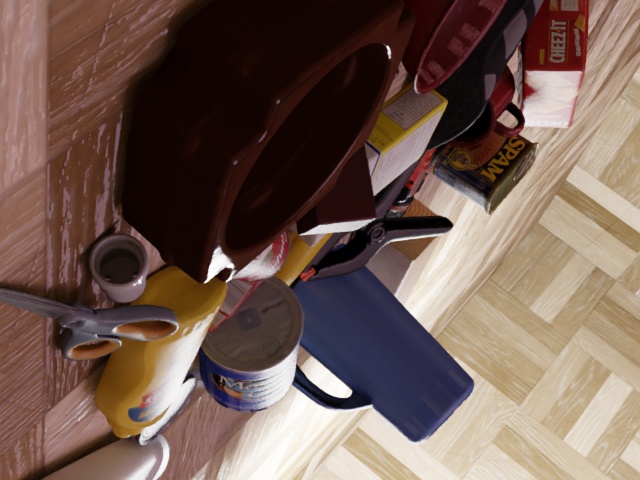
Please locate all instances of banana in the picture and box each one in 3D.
[{"bbox_3d":[-0.007,-0.007,1.137,0.197,0.037,0.069,-50,166,-9],"label":"banana"}]

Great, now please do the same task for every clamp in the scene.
[{"bbox_3d":[0.064,-0.014,1.229,0.210,0.036,0.164,-37,138,-5],"label":"clamp"}]

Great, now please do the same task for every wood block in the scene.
[{"bbox_3d":[0.086,0.035,1.452,0.090,0.091,0.206,-44,164,-35],"label":"wood block"}]

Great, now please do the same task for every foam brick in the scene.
[{"bbox_3d":[0.008,-0.046,0.860,0.053,0.078,0.051,-5,170,-20],"label":"foam brick"}]

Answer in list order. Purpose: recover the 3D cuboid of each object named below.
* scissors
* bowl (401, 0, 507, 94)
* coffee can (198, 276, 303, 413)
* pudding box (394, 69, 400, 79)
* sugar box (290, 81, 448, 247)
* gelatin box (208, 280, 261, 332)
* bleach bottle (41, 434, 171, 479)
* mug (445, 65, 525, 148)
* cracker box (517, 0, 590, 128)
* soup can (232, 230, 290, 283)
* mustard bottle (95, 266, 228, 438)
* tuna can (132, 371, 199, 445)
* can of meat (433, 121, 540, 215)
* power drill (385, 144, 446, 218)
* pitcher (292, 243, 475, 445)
[{"bbox_3d":[-0.181,0.060,0.743,0.096,0.016,0.201,-28,158,27],"label":"scissors"},{"bbox_3d":[0.115,-0.212,0.956,0.162,0.055,0.162,-48,167,-16],"label":"bowl"},{"bbox_3d":[-0.071,0.104,1.063,0.102,0.103,0.140,-47,166,-21],"label":"coffee can"},{"bbox_3d":[0.018,-0.128,0.885,0.090,0.039,0.113,-52,167,3],"label":"pudding box"},{"bbox_3d":[0.043,-0.075,1.006,0.175,0.048,0.093,-36,161,-37],"label":"sugar box"},{"bbox_3d":[-0.075,0.037,0.973,0.089,0.030,0.073,-52,-175,-24],"label":"gelatin box"},{"bbox_3d":[-0.219,0.248,1.044,0.103,0.068,0.250,-54,169,17],"label":"bleach bottle"},{"bbox_3d":[0.180,-0.157,1.207,0.081,0.117,0.093,-46,164,-44],"label":"mug"},{"bbox_3d":[0.263,-0.235,1.220,0.213,0.072,0.164,51,42,-77],"label":"cracker box"},{"bbox_3d":[-0.070,-0.002,0.864,0.068,0.068,0.102,-53,166,4],"label":"soup can"},{"bbox_3d":[-0.146,0.108,0.917,0.096,0.058,0.192,-36,160,-49],"label":"mustard bottle"},{"bbox_3d":[-0.161,0.160,1.061,0.086,0.034,0.086,-48,167,-16],"label":"tuna can"},{"bbox_3d":[0.195,-0.093,1.260,0.102,0.084,0.057,-47,159,-21],"label":"can of meat"},{"bbox_3d":[0.129,-0.090,1.330,0.187,0.057,0.185,-37,160,-48],"label":"power drill"},{"bbox_3d":[0.059,0.136,1.292,0.149,0.243,0.144,-50,170,23],"label":"pitcher"}]
